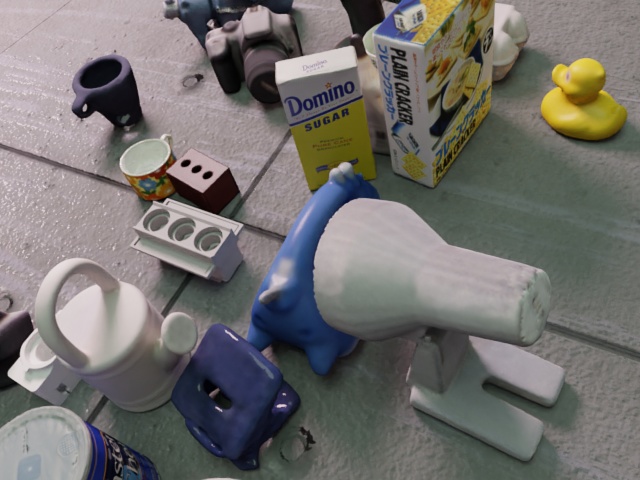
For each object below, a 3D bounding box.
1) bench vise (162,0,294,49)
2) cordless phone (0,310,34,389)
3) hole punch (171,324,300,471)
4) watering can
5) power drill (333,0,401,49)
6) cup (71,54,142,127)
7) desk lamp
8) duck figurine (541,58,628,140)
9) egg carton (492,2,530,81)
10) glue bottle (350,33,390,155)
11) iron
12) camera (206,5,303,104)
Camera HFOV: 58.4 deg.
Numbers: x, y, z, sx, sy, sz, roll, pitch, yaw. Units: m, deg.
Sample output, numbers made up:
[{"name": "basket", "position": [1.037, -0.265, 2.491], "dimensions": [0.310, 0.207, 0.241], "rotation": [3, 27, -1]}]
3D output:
[{"name": "bench vise", "position": [-0.154, -0.418, 0.903], "dimensions": [0.208, 0.220, 0.121], "rotation": [-40, 56, -15]}, {"name": "cordless phone", "position": [-0.422, 0.100, 0.623], "dimensions": [0.147, 0.185, 0.094], "rotation": [-24, 53, -3]}, {"name": "hole punch", "position": [-0.087, 0.153, 0.561], "dimensions": [0.108, 0.091, 0.101], "rotation": [32, 68, 30]}, {"name": "watering can", "position": [-0.204, 0.090, 0.570], "dimensions": [0.173, 0.194, 0.101], "rotation": [-15, 53, 3]}, {"name": "power drill", "position": [0.040, -0.340, 0.807], "dimensions": [0.228, 0.209, 0.076], "rotation": [24, 64, 27]}, {"name": "cup", "position": [-0.320, -0.210, 0.874], "dimensions": [0.091, 0.095, 0.118], "rotation": [14, 60, 22]}, {"name": "desk lamp", "position": [0.110, 0.070, 0.494], "dimensions": [0.202, 0.214, 0.118], "rotation": [21, 63, 26]}, {"name": "duck figurine", "position": [0.325, -0.178, 0.698], "dimensions": [0.077, 0.086, 0.104], "rotation": [-42, 56, -16]}, {"name": "egg carton", "position": [0.214, -0.286, 0.812], "dimensions": [0.150, 0.069, 0.107], "rotation": [19, 62, 25]}, {"name": "glue bottle", "position": [0.059, -0.180, 0.710], "dimensions": [0.078, 0.173, 0.037], "rotation": [18, 61, 24]}, {"name": "iron", "position": [0.006, 0.002, 0.614], "dimensions": [0.118, 0.142, 0.258], "rotation": [13, 59, 22]}, {"name": "camera", "position": [-0.099, -0.275, 0.862], "dimensions": [0.143, 0.101, 0.136], "rotation": [-13, 53, 5]}]
